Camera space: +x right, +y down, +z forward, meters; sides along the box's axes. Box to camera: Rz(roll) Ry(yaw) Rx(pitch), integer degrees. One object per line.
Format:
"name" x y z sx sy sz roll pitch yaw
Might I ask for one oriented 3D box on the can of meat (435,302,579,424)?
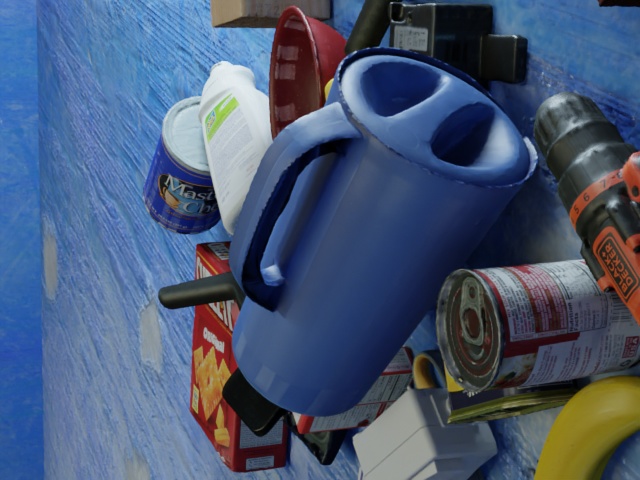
"can of meat" 0.118 0.070 0.687 0.102 0.057 0.084 142 123 -63

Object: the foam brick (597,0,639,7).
"foam brick" 0.169 -0.160 0.524 0.078 0.052 0.051 120 140 -56

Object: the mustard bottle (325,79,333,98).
"mustard bottle" 0.043 -0.028 0.823 0.096 0.058 0.191 -4 -92 -78

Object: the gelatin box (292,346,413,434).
"gelatin box" 0.028 0.122 0.872 0.073 0.089 0.030 108 151 -42

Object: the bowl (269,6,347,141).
"bowl" 0.001 -0.121 0.927 0.162 0.055 0.162 176 90 -73

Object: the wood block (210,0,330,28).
"wood block" -0.049 -0.303 0.979 0.091 0.090 0.206 -170 77 -67

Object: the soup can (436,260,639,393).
"soup can" 0.126 0.046 0.601 0.069 0.102 0.068 175 90 -68

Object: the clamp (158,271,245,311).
"clamp" -0.052 0.025 1.054 0.210 0.164 0.036 15 149 48

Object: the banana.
"banana" 0.157 0.143 0.630 0.070 0.037 0.198 -118 32 -43

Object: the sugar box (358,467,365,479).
"sugar box" 0.060 0.256 0.877 0.093 0.048 0.176 -135 44 -58

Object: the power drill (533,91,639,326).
"power drill" 0.180 -0.051 0.514 0.188 0.057 0.184 109 145 -49

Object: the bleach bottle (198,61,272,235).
"bleach bottle" -0.075 -0.111 1.102 0.103 0.068 0.251 -44 40 23

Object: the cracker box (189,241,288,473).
"cracker box" -0.091 0.126 1.187 0.164 0.072 0.214 -143 53 -61

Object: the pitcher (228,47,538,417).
"pitcher" 0.020 0.005 0.701 0.243 0.149 0.145 -62 3 36

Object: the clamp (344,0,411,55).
"clamp" 0.055 -0.222 0.808 0.172 0.039 0.120 -33 68 58

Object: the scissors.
"scissors" 0.102 0.180 0.796 0.096 0.016 0.202 120 140 -50

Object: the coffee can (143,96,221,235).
"coffee can" -0.143 -0.084 1.231 0.140 0.102 0.103 122 138 -56
